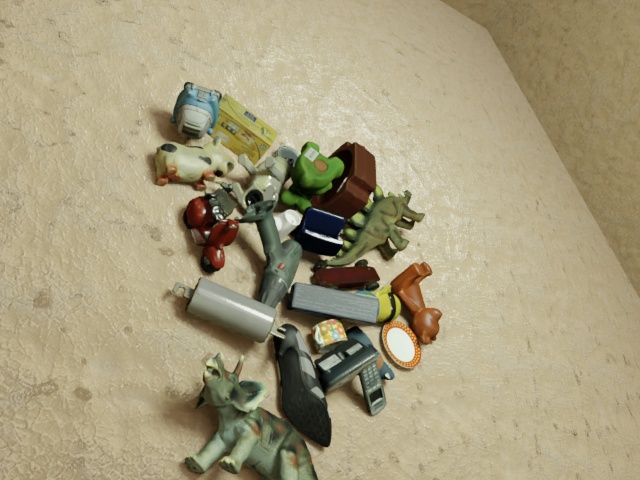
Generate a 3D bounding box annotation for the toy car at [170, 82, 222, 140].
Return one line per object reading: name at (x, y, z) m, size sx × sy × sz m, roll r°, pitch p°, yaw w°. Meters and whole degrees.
toy car at (-0.291, -0.292, 1.266) m, size 0.109 × 0.161 × 0.103 m, roll 15°, pitch 69°, yaw -19°

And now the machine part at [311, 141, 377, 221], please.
machine part at (0.058, -0.146, 1.439) m, size 0.087 × 0.201 × 0.201 m, roll 30°, pitch 42°, yaw -27°

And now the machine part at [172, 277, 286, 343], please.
machine part at (-0.177, 0.140, 1.075) m, size 0.243 × 0.079 × 0.079 m, roll 25°, pitch 44°, yaw -10°

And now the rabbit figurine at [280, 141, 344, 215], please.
rabbit figurine at (-0.031, -0.134, 1.371) m, size 0.121 × 0.170 × 0.159 m, roll 27°, pitch 54°, yaw -6°

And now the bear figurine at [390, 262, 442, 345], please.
bear figurine at (0.275, 0.171, 1.438) m, size 0.120 × 0.132 × 0.196 m, roll 6°, pitch 47°, yaw -59°

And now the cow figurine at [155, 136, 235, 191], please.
cow figurine at (-0.289, -0.185, 1.254) m, size 0.195 × 0.085 × 0.127 m, roll 2°, pitch 63°, yaw -40°

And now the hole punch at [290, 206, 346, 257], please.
hole punch at (-0.003, -0.004, 1.320) m, size 0.142 × 0.115 × 0.092 m, roll 15°, pitch 44°, yaw -11°

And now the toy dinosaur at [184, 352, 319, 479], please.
toy dinosaur at (-0.092, 0.373, 0.960) m, size 0.404 × 0.131 × 0.192 m, roll 46°, pitch 40°, yaw -13°

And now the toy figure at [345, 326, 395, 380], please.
toy figure at (0.116, 0.272, 1.267) m, size 0.154 × 0.058 × 0.064 m, roll 52°, pitch 45°, yaw -3°

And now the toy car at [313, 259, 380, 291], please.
toy car at (0.068, 0.097, 1.367) m, size 0.202 × 0.053 × 0.089 m, roll -2°, pitch 51°, yaw -38°

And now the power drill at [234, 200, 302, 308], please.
power drill at (-0.113, 0.027, 1.189) m, size 0.207 × 0.086 × 0.232 m, roll 66°, pitch 28°, yaw -19°

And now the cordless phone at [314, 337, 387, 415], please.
cordless phone at (0.073, 0.322, 1.170) m, size 0.146 × 0.089 × 0.184 m, roll -28°, pitch 116°, yaw -23°

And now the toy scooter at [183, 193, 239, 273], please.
toy scooter at (-0.226, -0.033, 1.144) m, size 0.075 × 0.135 × 0.184 m, roll 0°, pitch 58°, yaw -40°

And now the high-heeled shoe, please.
high-heeled shoe at (-0.033, 0.297, 1.125) m, size 0.145 × 0.086 × 0.248 m, roll -44°, pitch 112°, yaw -80°

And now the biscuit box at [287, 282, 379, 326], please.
biscuit box at (0.029, 0.146, 1.225) m, size 0.203 × 0.059 × 0.063 m, roll 13°, pitch 72°, yaw -8°

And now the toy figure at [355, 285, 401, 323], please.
toy figure at (0.127, 0.169, 1.343) m, size 0.180 × 0.082 × 0.089 m, roll 0°, pitch 70°, yaw -47°

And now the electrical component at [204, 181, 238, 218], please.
electrical component at (-0.233, -0.091, 1.254) m, size 0.078 × 0.045 × 0.102 m, roll 44°, pitch 40°, yaw -3°

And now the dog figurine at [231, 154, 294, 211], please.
dog figurine at (-0.127, -0.134, 1.363) m, size 0.121 × 0.172 × 0.190 m, roll 18°, pitch 6°, yaw 19°

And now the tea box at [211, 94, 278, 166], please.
tea box at (-0.207, -0.283, 1.393) m, size 0.169 × 0.098 × 0.068 m, roll 36°, pitch 42°, yaw -17°

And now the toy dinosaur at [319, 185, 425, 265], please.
toy dinosaur at (0.159, -0.037, 1.527) m, size 0.198 × 0.105 × 0.471 m, roll 39°, pitch 45°, yaw 1°
